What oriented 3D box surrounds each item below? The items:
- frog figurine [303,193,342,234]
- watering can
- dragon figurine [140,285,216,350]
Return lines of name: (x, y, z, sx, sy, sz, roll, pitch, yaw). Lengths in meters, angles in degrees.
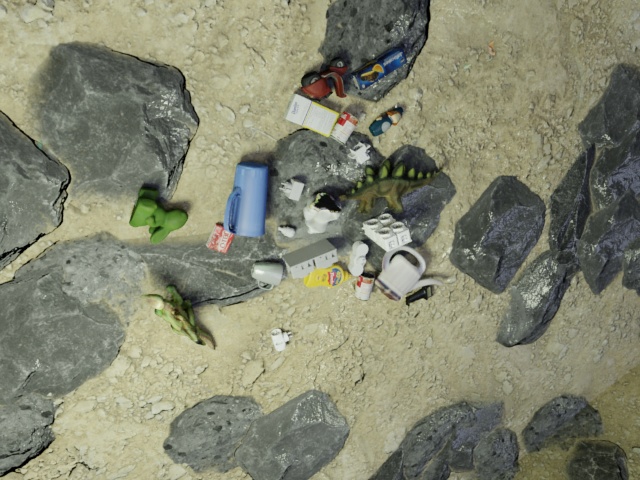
frog figurine: (0.006, -0.096, 1.908, 0.138, 0.125, 0.156, -7, 149, -17)
watering can: (0.365, 0.164, 2.147, 0.343, 0.105, 0.224, 40, 91, -30)
dragon figurine: (-0.457, 0.298, 1.762, 0.123, 0.245, 0.404, -44, 119, -7)
